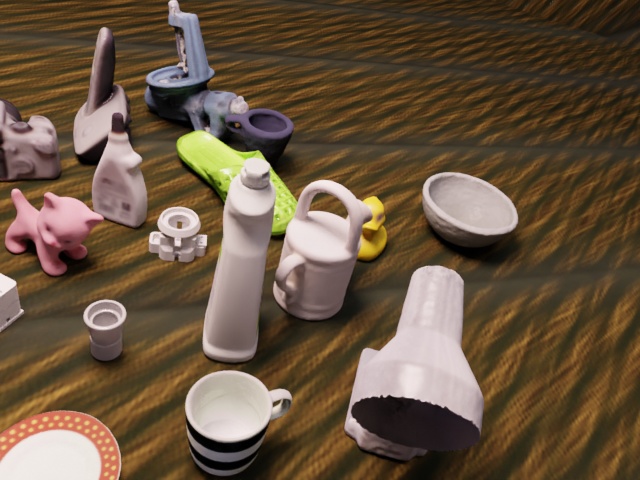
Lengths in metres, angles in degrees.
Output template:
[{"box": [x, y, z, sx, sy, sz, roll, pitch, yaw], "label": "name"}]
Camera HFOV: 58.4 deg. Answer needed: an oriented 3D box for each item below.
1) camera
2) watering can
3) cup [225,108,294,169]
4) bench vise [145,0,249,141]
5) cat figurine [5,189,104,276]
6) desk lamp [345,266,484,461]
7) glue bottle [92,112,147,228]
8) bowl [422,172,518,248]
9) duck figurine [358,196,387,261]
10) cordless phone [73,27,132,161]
[{"box": [-0.475, -0.167, 0.869, 0.143, 0.101, 0.136, -3, 43, -22], "label": "camera"}, {"box": [0.005, 0.002, 0.757, 0.101, 0.194, 0.173, 19, 39, 5], "label": "watering can"}, {"box": [-0.111, -0.170, 1.000, 0.118, 0.095, 0.091, 9, 40, -8], "label": "cup"}, {"box": [-0.212, -0.297, 1.017, 0.207, 0.220, 0.121, 16, 39, 1], "label": "bench vise"}, {"box": [-0.341, -0.023, 0.730, 0.127, 0.118, 0.067, 25, 40, 12], "label": "cat figurine"}, {"box": [0.094, 0.144, 0.603, 0.118, 0.213, 0.203, 16, 39, 1], "label": "desk lamp"}, {"box": [-0.279, -0.100, 0.798, 0.078, 0.173, 0.037, 20, 39, 6], "label": "glue bottle"}, {"box": [0.246, -0.040, 0.981, 0.167, 0.075, 0.167, 9, 40, -8], "label": "bowl"}, {"box": [0.076, -0.030, 0.904, 0.077, 0.086, 0.104, 14, 39, -2], "label": "duck figurine"}, {"box": [-0.351, -0.233, 0.923, 0.094, 0.185, 0.147, -5, 43, -23], "label": "cordless phone"}]
